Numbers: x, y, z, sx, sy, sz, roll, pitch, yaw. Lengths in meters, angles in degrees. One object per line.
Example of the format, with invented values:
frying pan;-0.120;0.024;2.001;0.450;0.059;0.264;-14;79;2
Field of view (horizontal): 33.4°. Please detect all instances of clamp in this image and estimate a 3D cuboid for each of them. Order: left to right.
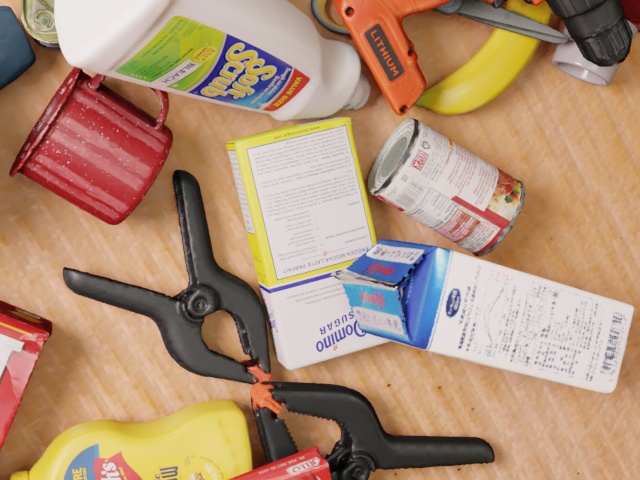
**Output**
clamp;-0.104;0.048;0.789;0.120;0.039;0.171;-33;102;-8
clamp;0.021;0.184;0.823;0.209;0.036;0.164;34;86;-24

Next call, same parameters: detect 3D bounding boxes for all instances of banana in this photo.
banana;0.142;-0.167;0.835;0.069;0.037;0.198;38;85;-16

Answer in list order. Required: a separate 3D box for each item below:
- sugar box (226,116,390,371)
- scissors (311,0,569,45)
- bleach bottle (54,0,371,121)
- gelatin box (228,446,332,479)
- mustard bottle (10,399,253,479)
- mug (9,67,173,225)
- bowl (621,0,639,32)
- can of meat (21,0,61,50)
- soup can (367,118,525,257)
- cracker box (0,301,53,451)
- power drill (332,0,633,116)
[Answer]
sugar box;-0.006;0.001;0.808;0.093;0.048;0.176;-14;101;-14
scissors;0.080;-0.169;0.812;0.201;0.016;0.096;33;93;-2
bleach bottle;-0.048;-0.132;0.720;0.250;0.103;0.068;10;57;-48
gelatin box;-0.024;0.203;0.774;0.073;0.030;0.089;-17;115;-15
mustard bottle;-0.146;0.178;0.779;0.191;0.058;0.096;-7;102;-13
mug;-0.149;-0.072;0.739;0.081;0.093;0.117;32;111;-19
bowl;0.271;-0.251;0.852;0.162;0.055;0.162;-1;95;-14
can of meat;-0.176;-0.182;0.730;0.057;0.084;0.102;-2;95;-14
soup can;0.096;-0.040;0.817;0.102;0.068;0.068;29;87;-14
cracker box;-0.301;0.127;0.729;0.164;0.072;0.214;24;88;-15
power drill;0.117;-0.170;0.773;0.188;0.057;0.184;-31;111;6
